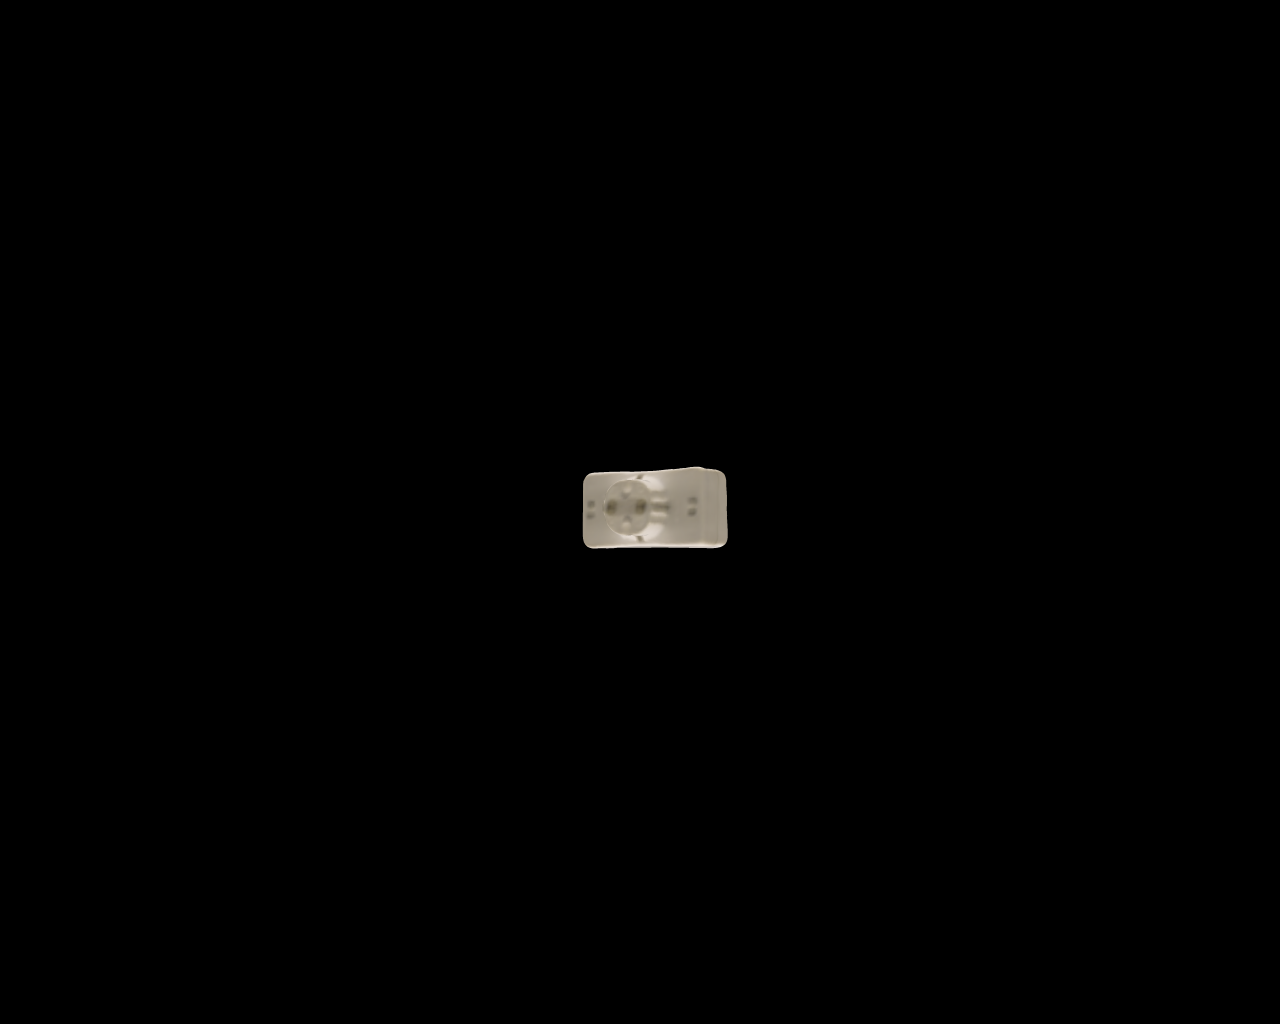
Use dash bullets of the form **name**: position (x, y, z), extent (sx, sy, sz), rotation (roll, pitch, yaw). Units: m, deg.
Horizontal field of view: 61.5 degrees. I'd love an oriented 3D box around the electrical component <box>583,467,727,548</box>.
- **electrical component**: position (0.001, -0.003, 0.650), extent (0.083, 0.047, 0.076), rotation (-2, -3, 27)
